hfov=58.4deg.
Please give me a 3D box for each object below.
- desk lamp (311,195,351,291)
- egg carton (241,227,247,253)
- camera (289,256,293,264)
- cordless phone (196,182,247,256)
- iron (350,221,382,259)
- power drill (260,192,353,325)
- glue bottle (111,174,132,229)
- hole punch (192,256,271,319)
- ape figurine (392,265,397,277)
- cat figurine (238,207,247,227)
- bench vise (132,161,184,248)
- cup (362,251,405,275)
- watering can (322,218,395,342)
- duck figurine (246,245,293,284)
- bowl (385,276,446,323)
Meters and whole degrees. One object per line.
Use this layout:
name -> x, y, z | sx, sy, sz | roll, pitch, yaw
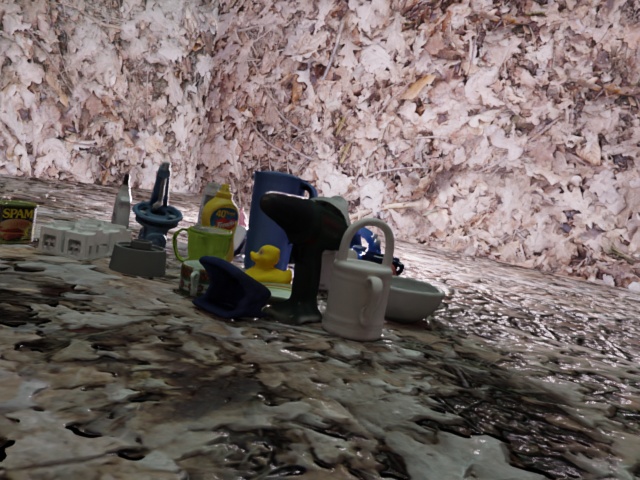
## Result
desk lamp -> 0.012, 0.005, 1.279 | 0.117, 0.213, 0.203 | 11, 6, 11
egg carton -> -0.253, -0.007, 1.649 | 0.108, 0.069, 0.149 | 6, 7, -39
camera -> -0.038, 0.025, 1.557 | 0.143, 0.101, 0.137 | 10, 6, -2
cordless phone -> -0.262, -0.055, 1.520 | 0.147, 0.185, 0.094 | 11, 6, 10
iron -> 0.121, 0.028, 1.611 | 0.119, 0.141, 0.257 | 7, 6, -27
power drill -> -0.032, 0.031, 0.960 | 0.075, 0.208, 0.230 | 14, 7, 34
glue bottle -> -0.479, -0.075, 1.391 | 0.037, 0.173, 0.078 | 7, 7, -30
hole punch -> -0.141, 0.074, 0.930 | 0.108, 0.091, 0.101 | 15, 8, 41
ape figurine -> 0.140, 0.095, 1.230 | 0.075, 0.092, 0.078 | 15, 7, 39
cat figurine -> -0.267, -0.049, 1.800 | 0.067, 0.118, 0.128 | 11, 6, 6
bench vise -> -0.414, -0.091, 1.427 | 0.122, 0.220, 0.206 | 6, 7, -38
cup -> 0.146, 0.083, 1.346 | 0.092, 0.095, 0.117 | 5, 8, -44
watering can -> 0.064, 0.057, 0.946 | 0.101, 0.194, 0.172 | 6, 7, -38
duck figurine -> -0.106, 0.055, 1.213 | 0.104, 0.086, 0.077 | 11, 6, 5
bowl -> 0.156, 0.118, 1.114 | 0.167, 0.075, 0.167 | 10, 6, -1
